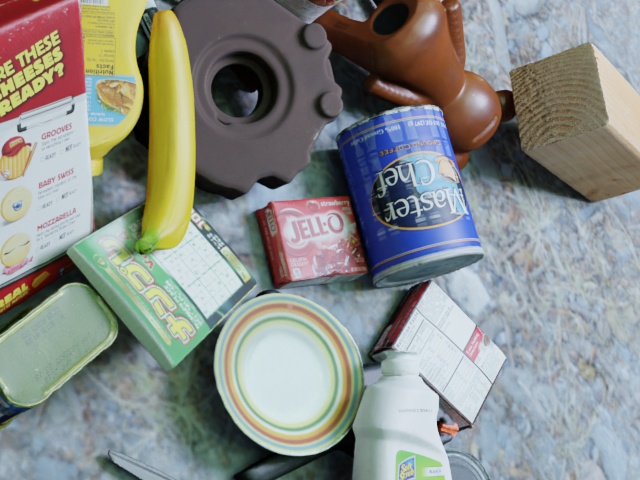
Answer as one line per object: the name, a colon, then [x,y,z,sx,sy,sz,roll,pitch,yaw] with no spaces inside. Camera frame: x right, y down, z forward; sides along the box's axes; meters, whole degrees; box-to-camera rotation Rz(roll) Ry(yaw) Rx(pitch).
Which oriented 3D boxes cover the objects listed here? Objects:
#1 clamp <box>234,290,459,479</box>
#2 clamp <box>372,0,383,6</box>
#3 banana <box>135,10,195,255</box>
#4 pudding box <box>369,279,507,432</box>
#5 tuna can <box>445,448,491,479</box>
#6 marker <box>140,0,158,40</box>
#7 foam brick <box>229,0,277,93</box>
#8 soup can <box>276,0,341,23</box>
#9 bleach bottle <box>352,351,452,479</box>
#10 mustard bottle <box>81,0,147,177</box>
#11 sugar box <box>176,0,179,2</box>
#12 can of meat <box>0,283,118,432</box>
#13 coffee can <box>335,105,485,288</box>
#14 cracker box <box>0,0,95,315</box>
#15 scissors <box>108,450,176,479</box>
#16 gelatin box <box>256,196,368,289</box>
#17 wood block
clamp: [0.024,0.132,0.900,0.209,0.036,0.164,12,66,-28]
clamp: [0.044,-0.281,1.078,0.171,0.039,0.120,22,54,-22]
banana: [-0.113,-0.073,0.803,0.037,0.070,0.198,0,70,-3]
pudding box: [0.109,0.106,0.973,0.113,0.039,0.090,44,54,-11]
tuna can: [0.111,0.226,0.929,0.086,0.034,0.086,14,64,-31]
marker: [-0.129,-0.155,0.913,0.020,0.020,0.121,-23,87,-40]
foam brick: [-0.059,-0.183,0.954,0.078,0.053,0.051,47,52,-14]
soup can: [-0.017,-0.231,0.971,0.068,0.102,0.068,14,65,-32]
bleach bottle: [0.070,0.215,0.848,0.102,0.068,0.251,7,80,-41]
mustard bottle: [-0.181,-0.125,0.802,0.096,0.058,0.192,1,103,-18]
sugar box: [-0.153,-0.267,0.890,0.176,0.093,0.048,20,49,-31]
can of meat: [-0.196,0.080,0.729,0.057,0.084,0.102,53,51,-7]
coffee can: [0.080,-0.038,0.966,0.102,0.103,0.140,-6,76,-38]
cracker box: [-0.228,-0.045,0.681,0.072,0.214,0.163,29,46,26]
scissors: [-0.076,0.226,0.803,0.201,0.016,0.096,21,61,-28]
gelatin box: [-0.006,0.001,0.934,0.089,0.030,0.073,-4,75,-38]
wood block: [0.282,-0.116,1.107,0.205,0.090,0.091,22,57,-54]
